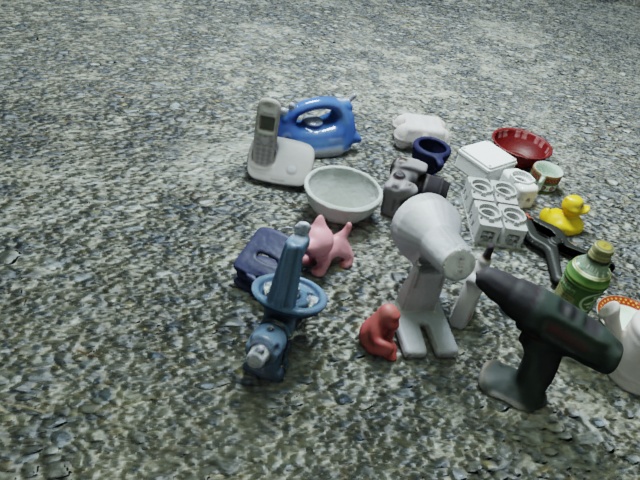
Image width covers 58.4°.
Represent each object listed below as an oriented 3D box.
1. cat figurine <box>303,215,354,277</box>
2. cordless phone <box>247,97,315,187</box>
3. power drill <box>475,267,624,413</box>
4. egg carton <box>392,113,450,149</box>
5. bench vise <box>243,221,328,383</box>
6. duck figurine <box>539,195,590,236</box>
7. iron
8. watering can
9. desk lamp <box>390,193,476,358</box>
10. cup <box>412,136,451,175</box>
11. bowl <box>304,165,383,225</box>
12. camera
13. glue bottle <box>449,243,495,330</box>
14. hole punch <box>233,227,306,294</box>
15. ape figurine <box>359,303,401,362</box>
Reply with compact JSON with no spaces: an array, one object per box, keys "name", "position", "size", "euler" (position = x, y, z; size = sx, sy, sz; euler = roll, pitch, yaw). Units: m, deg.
[{"name":"cat figurine","position":[0.010,0.004,1.062],"size":[0.128,0.118,0.067],"euler":[-20,48,-32]},{"name":"cordless phone","position":[-0.081,-0.213,1.250],"size":[0.147,0.185,0.094],"euler":[9,39,-2]},{"name":"power drill","position":[0.319,0.160,0.872],"size":[0.229,0.208,0.076],"euler":[22,40,14]},{"name":"egg carton","position":[0.264,-0.280,1.504],"size":[0.150,0.069,0.107],"euler":[6,39,-6]},{"name":"bench vise","position":[-0.045,0.094,0.858],"size":[0.121,0.220,0.207],"euler":[6,39,-5]},{"name":"duck figurine","position":[0.557,-0.064,1.297],"size":[0.104,0.086,0.077],"euler":[9,39,-2]},{"name":"iron","position":[-0.024,-0.284,1.385],"size":[0.259,0.141,0.118],"euler":[-11,44,-24]},{"name":"watering can","position":[0.548,0.158,0.939],"size":[0.173,0.194,0.101],"euler":[8,39,-4]},{"name":"desk lamp","position":[0.189,0.055,0.965],"size":[0.118,0.213,0.203],"euler":[0,40,-13]},{"name":"cup","position":[0.260,-0.178,1.359],"size":[0.092,0.095,0.117],"euler":[-1,40,-14]},{"name":"bowl","position":[0.044,-0.084,1.210],"size":[0.167,0.075,0.167],"euler":[7,39,-5]},{"name":"camera","position":[0.215,-0.117,1.269],"size":[0.136,0.101,0.143],"euler":[17,39,7]},{"name":"glue bottle","position":[0.269,0.074,0.993],"size":[0.037,0.173,0.078],"euler":[23,41,15]},{"name":"hole punch","position":[-0.088,0.045,1.011],"size":[0.108,0.091,0.101],"euler":[25,41,17]},{"name":"ape figurine","position":[0.106,0.143,0.936],"size":[0.076,0.092,0.078],"euler":[26,41,18]}]
